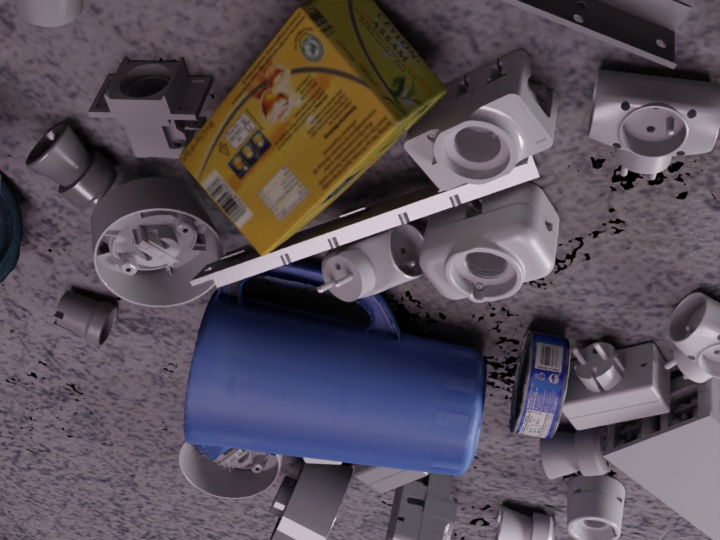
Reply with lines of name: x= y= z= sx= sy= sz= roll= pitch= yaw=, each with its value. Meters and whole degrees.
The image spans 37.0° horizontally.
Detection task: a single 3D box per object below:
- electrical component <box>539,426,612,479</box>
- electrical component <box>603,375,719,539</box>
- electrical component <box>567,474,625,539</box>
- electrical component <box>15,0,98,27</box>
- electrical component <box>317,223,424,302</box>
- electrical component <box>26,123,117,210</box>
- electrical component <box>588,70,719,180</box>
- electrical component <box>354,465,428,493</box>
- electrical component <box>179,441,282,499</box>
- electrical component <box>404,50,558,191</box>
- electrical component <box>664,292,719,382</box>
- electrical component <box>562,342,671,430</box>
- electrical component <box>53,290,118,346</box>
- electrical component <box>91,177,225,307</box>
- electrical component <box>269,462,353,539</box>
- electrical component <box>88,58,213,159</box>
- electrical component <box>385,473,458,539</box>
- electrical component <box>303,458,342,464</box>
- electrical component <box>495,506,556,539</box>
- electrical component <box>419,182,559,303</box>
electrical component: x=0.195 y=0.164 z=0.969 sx=0.055 sy=0.045 sz=0.045 roll=-10 pitch=133 yaw=26
electrical component: x=0.312 y=0.165 z=0.923 sx=0.186 sy=0.060 sz=0.105 roll=37 pitch=134 yaw=-23
electrical component: x=0.225 y=0.230 z=1.030 sx=0.055 sy=0.047 sz=0.055 roll=8 pitch=138 yaw=8
electrical component: x=-0.185 y=-0.196 z=0.691 sx=0.079 sy=0.043 sz=0.077 roll=14 pitch=139 yaw=2
electrical component: x=0.000 y=0.000 z=0.818 sx=0.077 sy=0.079 sz=0.043 roll=-19 pitch=97 yaw=45
electrical component: x=-0.221 y=-0.079 z=0.828 sx=0.045 sy=0.045 sz=0.055 roll=-23 pitch=127 yaw=35
electrical component: x=0.187 y=-0.089 z=0.696 sx=0.077 sy=0.044 sz=0.079 roll=8 pitch=138 yaw=8
electrical component: x=0.019 y=0.167 z=1.022 sx=0.077 sy=0.047 sz=0.066 roll=37 pitch=134 yaw=-26
electrical component: x=-0.124 y=0.175 z=1.062 sx=0.099 sy=0.064 sz=0.099 roll=8 pitch=138 yaw=8
electrical component: x=0.080 y=-0.095 z=0.712 sx=0.089 sy=0.055 sz=0.050 roll=-21 pitch=127 yaw=34
electrical component: x=0.272 y=0.063 z=0.836 sx=0.077 sy=0.044 sz=0.079 roll=28 pitch=137 yaw=-14
electrical component: x=0.200 y=0.085 z=0.879 sx=0.083 sy=0.047 sz=0.075 roll=-18 pitch=129 yaw=32
electrical component: x=-0.249 y=0.043 z=0.975 sx=0.046 sy=0.040 sz=0.040 roll=21 pitch=139 yaw=2
electrical component: x=-0.160 y=-0.023 z=0.839 sx=0.099 sy=0.064 sz=0.099 roll=-15 pitch=146 yaw=-10
electrical component: x=-0.056 y=0.237 z=1.081 sx=0.060 sy=0.108 sz=0.108 roll=24 pitch=138 yaw=0
electrical component: x=-0.146 y=-0.114 z=0.771 sx=0.081 sy=0.042 sz=0.063 roll=4 pitch=139 yaw=13
electrical component: x=0.062 y=0.244 z=1.062 sx=0.056 sy=0.089 sz=0.050 roll=17 pitch=139 yaw=-2
electrical component: x=-0.058 y=0.140 z=1.017 sx=0.076 sy=0.047 sz=0.083 roll=-1 pitch=136 yaw=17
electrical component: x=0.167 y=0.266 z=1.089 sx=0.055 sy=0.045 sz=0.045 roll=10 pitch=138 yaw=6
electrical component: x=0.094 y=-0.017 z=0.790 sx=0.095 sy=0.059 sz=0.053 roll=-16 pitch=130 yaw=31
